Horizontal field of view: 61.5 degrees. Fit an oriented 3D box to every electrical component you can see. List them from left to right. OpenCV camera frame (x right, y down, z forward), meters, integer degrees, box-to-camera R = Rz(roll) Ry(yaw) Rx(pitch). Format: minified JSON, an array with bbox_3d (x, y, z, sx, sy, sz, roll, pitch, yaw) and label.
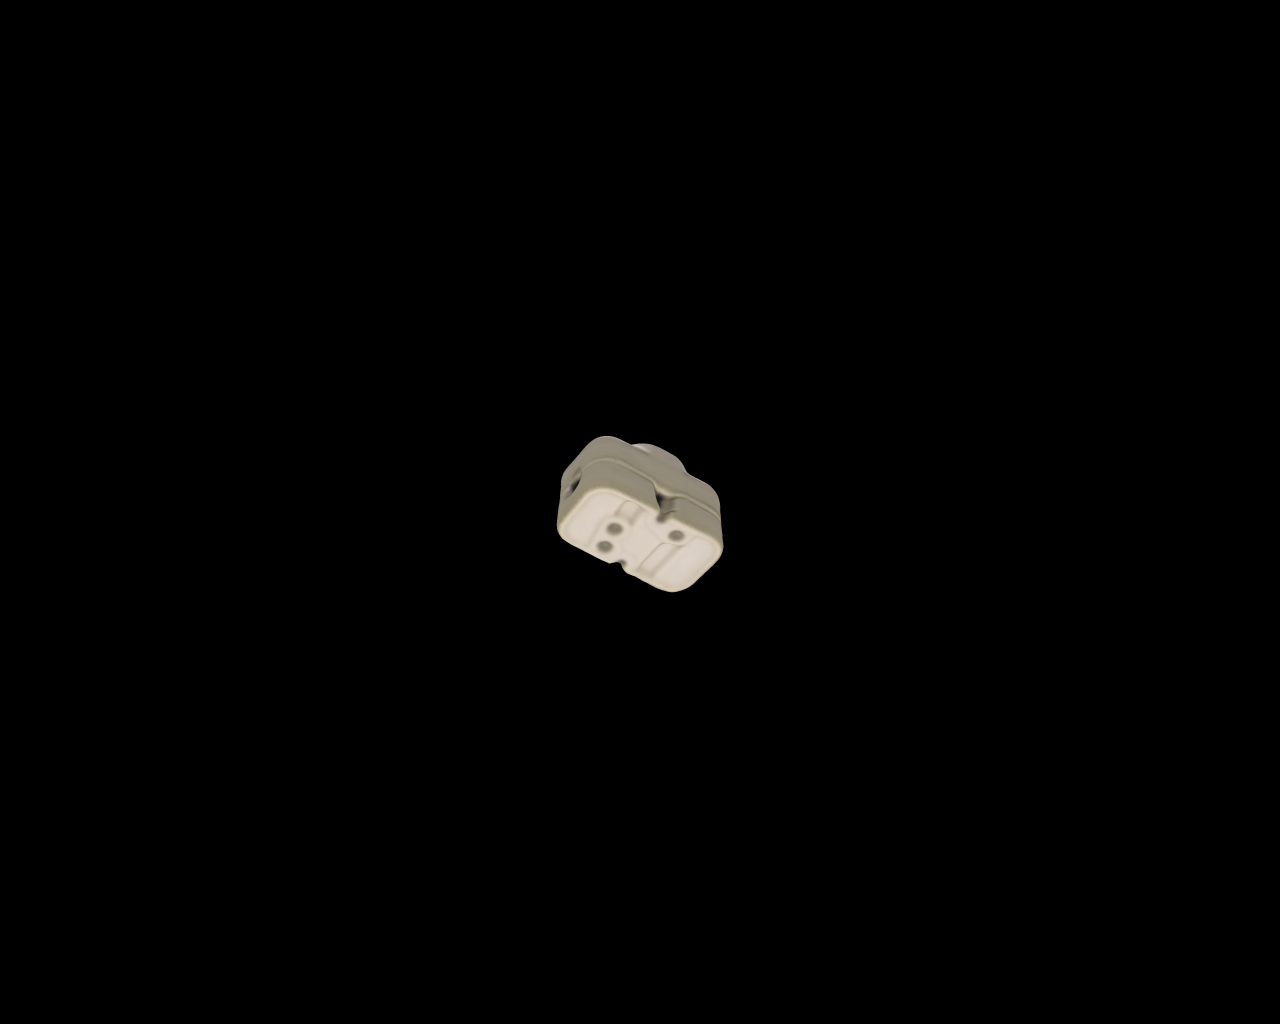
[{"bbox_3d":[0.001,-0.003,0.650,0.095,0.059,0.053,27,-53,-22],"label":"electrical component"}]
